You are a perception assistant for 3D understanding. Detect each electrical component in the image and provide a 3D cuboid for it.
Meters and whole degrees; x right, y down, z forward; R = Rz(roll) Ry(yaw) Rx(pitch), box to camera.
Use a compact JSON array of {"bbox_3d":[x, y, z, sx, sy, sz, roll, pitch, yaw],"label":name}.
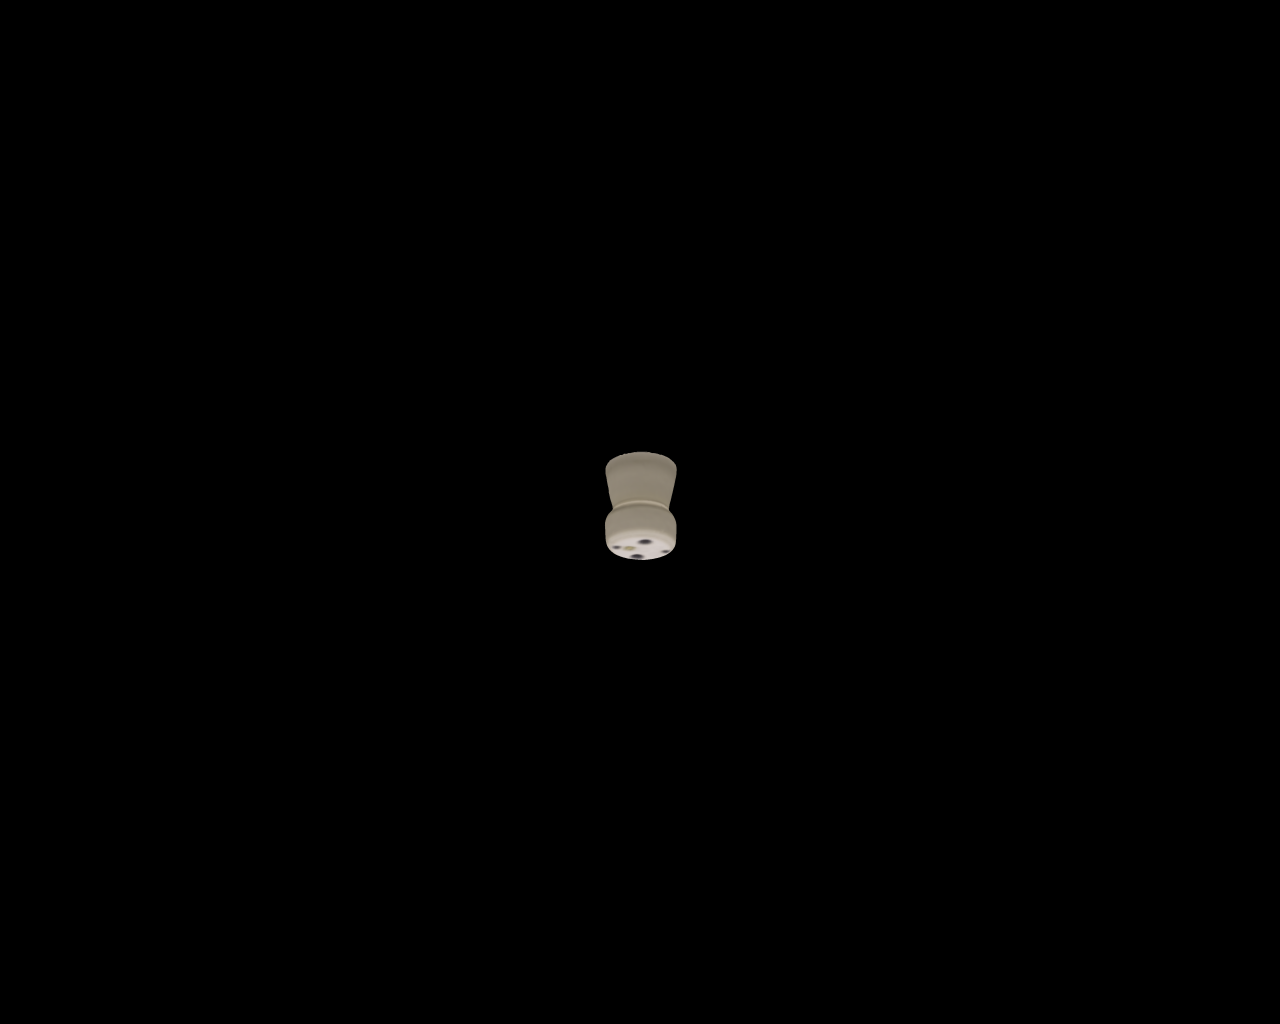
[{"bbox_3d":[0.001,-0.003,0.650,0.045,0.055,0.044,0,-24,0],"label":"electrical component"}]
